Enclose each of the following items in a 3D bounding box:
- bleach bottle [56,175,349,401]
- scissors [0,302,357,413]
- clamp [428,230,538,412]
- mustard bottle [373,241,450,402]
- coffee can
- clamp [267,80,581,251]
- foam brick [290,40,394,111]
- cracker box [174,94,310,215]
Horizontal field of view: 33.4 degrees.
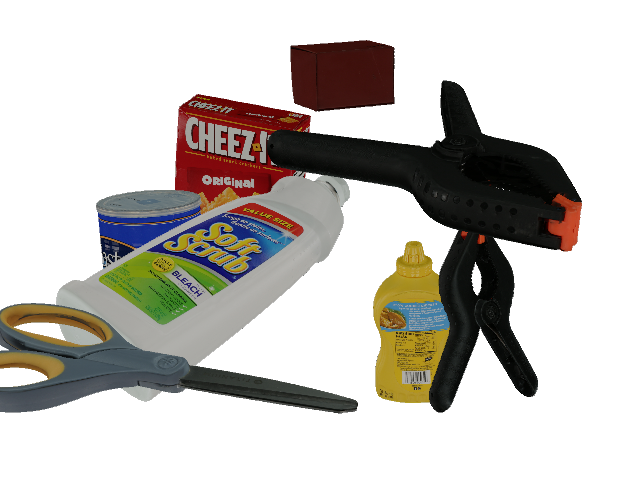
[{"bbox_3d":[-0.073,0.014,0.817,0.103,0.068,0.250,34,51,23],"label":"bleach bottle"},{"bbox_3d":[-0.092,0.071,0.521,0.202,0.016,0.096,16,29,27],"label":"scissors"},{"bbox_3d":[0.137,0.073,0.966,0.120,0.171,0.039,-14,2,-38],"label":"clamp"},{"bbox_3d":[0.109,0.092,1.228,0.096,0.192,0.058,-1,23,5],"label":"mustard bottle"},{"bbox_3d":[-0.166,0.028,1.065,0.103,0.140,0.103,-2,14,0],"label":"coffee can"},{"bbox_3d":[0.075,-0.046,0.676,0.164,0.036,0.210,-17,34,-23],"label":"clamp"},{"bbox_3d":[0.019,-0.144,0.929,0.078,0.051,0.053,-8,20,-23],"label":"foam brick"},{"bbox_3d":[-0.108,-0.071,1.417,0.164,0.214,0.072,12,26,13],"label":"cracker box"}]
